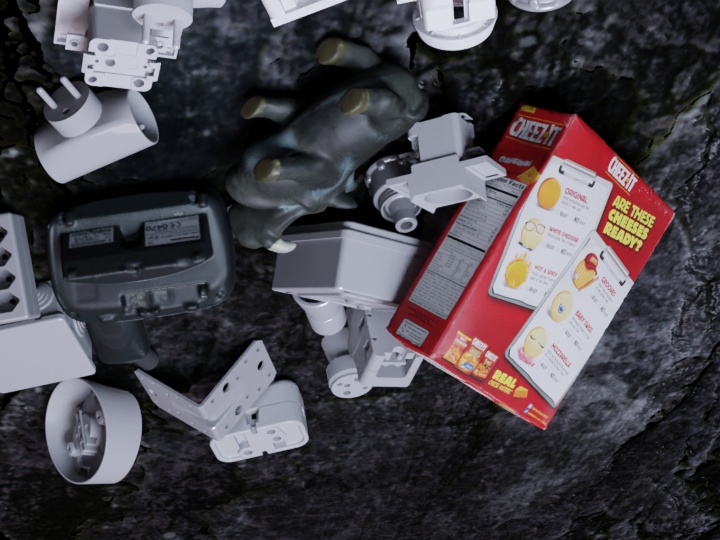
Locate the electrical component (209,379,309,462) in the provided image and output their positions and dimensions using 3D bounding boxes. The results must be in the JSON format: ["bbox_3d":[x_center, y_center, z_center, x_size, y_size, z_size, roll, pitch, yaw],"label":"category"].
[{"bbox_3d":[-0.104,0.149,1.088,0.095,0.059,0.053,-13,142,1],"label":"electrical component"}]

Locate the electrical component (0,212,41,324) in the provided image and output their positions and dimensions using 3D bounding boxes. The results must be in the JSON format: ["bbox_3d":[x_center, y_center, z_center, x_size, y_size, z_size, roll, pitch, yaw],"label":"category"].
[{"bbox_3d":[-0.283,0.001,0.853,0.047,0.083,0.076,-10,180,-3],"label":"electrical component"}]

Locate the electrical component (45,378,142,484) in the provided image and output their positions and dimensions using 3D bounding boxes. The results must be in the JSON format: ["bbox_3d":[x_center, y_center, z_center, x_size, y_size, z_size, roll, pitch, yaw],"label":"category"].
[{"bbox_3d":[-0.256,0.156,1.031,0.064,0.099,0.099,16,134,-40],"label":"electrical component"}]

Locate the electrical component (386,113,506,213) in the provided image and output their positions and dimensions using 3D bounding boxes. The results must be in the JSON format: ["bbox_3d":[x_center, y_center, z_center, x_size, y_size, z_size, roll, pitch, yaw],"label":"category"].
[{"bbox_3d":[0.063,-0.081,0.807,0.081,0.063,0.042,-11,167,25],"label":"electrical component"}]

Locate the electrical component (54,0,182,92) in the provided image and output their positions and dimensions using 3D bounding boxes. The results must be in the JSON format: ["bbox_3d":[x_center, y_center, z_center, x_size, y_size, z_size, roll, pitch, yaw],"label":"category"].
[{"bbox_3d":[-0.156,-0.151,0.698,0.081,0.063,0.042,3,141,-19],"label":"electrical component"}]

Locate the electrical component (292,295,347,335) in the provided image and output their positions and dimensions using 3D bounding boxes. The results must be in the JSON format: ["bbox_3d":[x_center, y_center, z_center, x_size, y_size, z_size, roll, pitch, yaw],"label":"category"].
[{"bbox_3d":[-0.034,0.031,0.975,0.044,0.044,0.065,-14,146,2],"label":"electrical component"}]

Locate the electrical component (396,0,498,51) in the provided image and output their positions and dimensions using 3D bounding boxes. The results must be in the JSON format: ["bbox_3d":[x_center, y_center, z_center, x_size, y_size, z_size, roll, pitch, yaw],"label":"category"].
[{"bbox_3d":[0.062,-0.185,0.717,0.078,0.058,0.057,-12,139,-1],"label":"electrical component"}]

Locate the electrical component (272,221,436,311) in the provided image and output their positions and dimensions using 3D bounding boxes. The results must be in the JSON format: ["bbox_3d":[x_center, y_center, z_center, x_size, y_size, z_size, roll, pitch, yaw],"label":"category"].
[{"bbox_3d":[0.000,0.000,0.889,0.109,0.056,0.109,13,172,-33],"label":"electrical component"}]

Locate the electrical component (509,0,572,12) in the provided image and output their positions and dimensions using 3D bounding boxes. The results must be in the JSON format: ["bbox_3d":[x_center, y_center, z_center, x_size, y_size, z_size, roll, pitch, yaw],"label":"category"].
[{"bbox_3d":[0.120,-0.207,0.715,0.048,0.048,0.062,-12,135,0],"label":"electrical component"}]

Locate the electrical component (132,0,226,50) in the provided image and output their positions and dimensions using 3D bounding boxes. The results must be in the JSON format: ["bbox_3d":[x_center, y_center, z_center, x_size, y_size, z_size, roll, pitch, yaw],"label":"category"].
[{"bbox_3d":[-0.121,-0.175,0.666,0.077,0.079,0.044,6,166,-21],"label":"electrical component"}]

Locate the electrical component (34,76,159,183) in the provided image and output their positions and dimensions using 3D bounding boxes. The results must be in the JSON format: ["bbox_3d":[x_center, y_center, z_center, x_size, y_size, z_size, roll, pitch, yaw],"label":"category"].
[{"bbox_3d":[-0.196,-0.106,0.758,0.077,0.044,0.079,-21,141,11],"label":"electrical component"}]

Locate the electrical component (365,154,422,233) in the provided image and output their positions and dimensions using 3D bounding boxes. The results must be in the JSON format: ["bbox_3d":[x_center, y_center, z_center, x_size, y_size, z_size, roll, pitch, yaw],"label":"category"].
[{"bbox_3d":[0.031,-0.058,0.862,0.048,0.062,0.048,-7,142,-6],"label":"electrical component"}]

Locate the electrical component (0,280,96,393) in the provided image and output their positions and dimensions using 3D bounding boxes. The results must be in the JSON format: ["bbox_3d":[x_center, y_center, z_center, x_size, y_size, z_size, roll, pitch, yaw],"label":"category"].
[{"bbox_3d":[-0.286,0.057,0.934,0.100,0.048,0.099,-12,142,0],"label":"electrical component"}]

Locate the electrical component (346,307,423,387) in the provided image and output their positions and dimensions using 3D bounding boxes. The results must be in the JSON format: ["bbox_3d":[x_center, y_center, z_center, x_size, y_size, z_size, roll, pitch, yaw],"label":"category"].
[{"bbox_3d":[0.021,0.059,0.983,0.050,0.089,0.055,3,140,-18],"label":"electrical component"}]

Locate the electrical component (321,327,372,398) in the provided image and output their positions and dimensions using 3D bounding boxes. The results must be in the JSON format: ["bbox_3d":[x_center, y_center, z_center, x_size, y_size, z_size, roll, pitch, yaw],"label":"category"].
[{"bbox_3d":[-0.012,0.090,1.041,0.045,0.055,0.045,-7,142,-6],"label":"electrical component"}]

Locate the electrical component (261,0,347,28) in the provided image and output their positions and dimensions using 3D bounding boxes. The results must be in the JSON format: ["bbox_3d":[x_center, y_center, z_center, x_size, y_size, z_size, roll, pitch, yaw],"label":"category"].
[{"bbox_3d":[0.002,-0.218,0.632,0.150,0.089,0.061,-19,142,9],"label":"electrical component"}]

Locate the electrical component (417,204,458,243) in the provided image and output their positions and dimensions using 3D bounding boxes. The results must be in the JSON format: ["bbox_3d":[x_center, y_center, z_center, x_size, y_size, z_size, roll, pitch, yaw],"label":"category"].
[{"bbox_3d":[0.077,-0.027,0.927,0.066,0.048,0.055,10,129,-26],"label":"electrical component"}]
